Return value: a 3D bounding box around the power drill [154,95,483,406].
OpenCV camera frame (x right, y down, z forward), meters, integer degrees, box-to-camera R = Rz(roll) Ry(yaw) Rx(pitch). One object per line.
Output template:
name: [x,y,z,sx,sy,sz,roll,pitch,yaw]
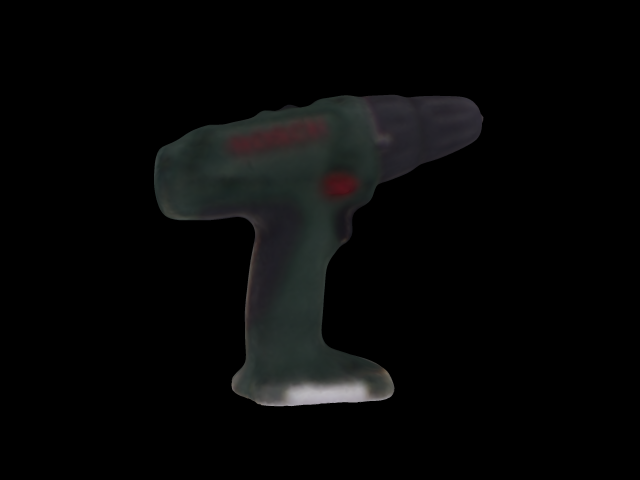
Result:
power drill: [0.004,0.001,0.400,0.230,0.208,0.075,0,0,-9]
